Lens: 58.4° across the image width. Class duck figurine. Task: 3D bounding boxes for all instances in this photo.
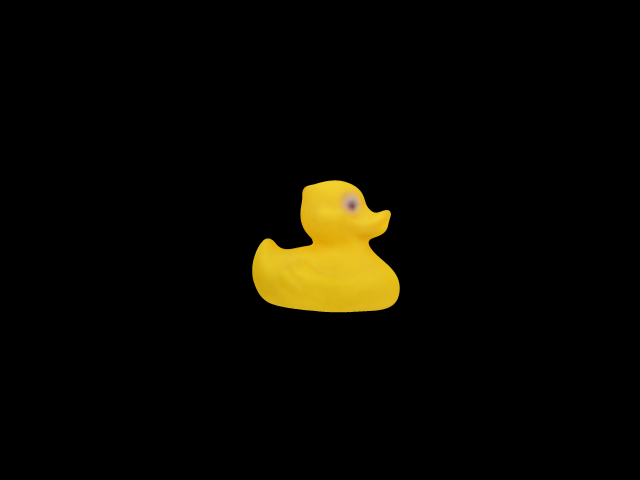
[{"bbox_3d":[0.004,0.001,0.400,0.104,0.086,0.078,2,7,14],"label":"duck figurine"}]
